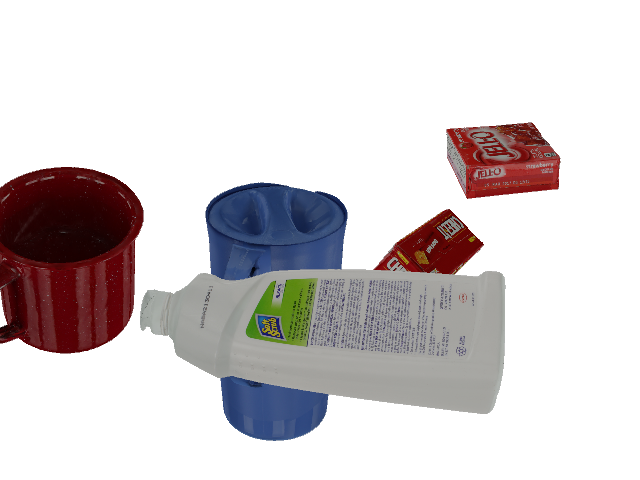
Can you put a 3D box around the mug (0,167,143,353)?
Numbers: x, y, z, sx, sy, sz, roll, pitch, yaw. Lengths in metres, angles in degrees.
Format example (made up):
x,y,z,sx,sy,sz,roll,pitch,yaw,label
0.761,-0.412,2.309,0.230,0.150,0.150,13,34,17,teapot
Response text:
x,y,z,sx,sy,sz,roll,pitch,yaw,label
-0.162,0.021,0.647,0.093,0.081,0.117,28,45,21,mug

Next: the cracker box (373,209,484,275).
x,y,z,sx,sy,sz,roll,pitch,yaw,label
0.077,0.070,1.267,0.214,0.072,0.164,-48,-8,31,cracker box

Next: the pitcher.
x,y,z,sx,sy,sz,roll,pitch,yaw,label
-0.048,0.078,1.044,0.149,0.243,0.145,-12,31,-24,pitcher

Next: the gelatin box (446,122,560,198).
x,y,z,sx,sy,sz,roll,pitch,yaw,label
0.144,-0.066,0.851,0.073,0.030,0.089,-5,25,-2,gelatin box

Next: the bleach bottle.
x,y,z,sx,sy,sz,roll,pitch,yaw,label
0.001,0.058,0.754,0.251,0.102,0.068,7,-42,3,bleach bottle
